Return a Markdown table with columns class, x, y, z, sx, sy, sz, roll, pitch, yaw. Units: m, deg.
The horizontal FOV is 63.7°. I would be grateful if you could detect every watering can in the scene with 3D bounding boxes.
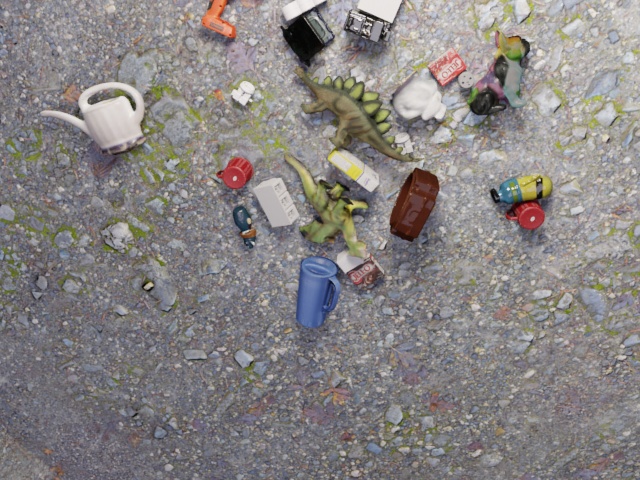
| class | x | y | z | sx | sy | sz | roll | pitch | yaw |
| --- | --- | --- | --- | --- | --- | --- | --- | --- | --- |
| watering can | -0.710 | -0.376 | 1.661 | 0.346 | 0.106 | 0.221 | -14 | 112 | 12 |

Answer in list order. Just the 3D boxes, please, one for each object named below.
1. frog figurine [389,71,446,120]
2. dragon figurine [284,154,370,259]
| class | x | y | z | sx | sy | sz | roll | pitch | yaw |
| --- | --- | --- | --- | --- | --- | --- | --- | --- | --- |
| frog figurine | 0.298 | -0.408 | 1.525 | 0.159 | 0.123 | 0.137 | 43 | 93 | -1 |
| dragon figurine | 0.005 | -0.086 | 1.715 | 0.412 | 0.124 | 0.238 | 36 | 119 | 8 |
